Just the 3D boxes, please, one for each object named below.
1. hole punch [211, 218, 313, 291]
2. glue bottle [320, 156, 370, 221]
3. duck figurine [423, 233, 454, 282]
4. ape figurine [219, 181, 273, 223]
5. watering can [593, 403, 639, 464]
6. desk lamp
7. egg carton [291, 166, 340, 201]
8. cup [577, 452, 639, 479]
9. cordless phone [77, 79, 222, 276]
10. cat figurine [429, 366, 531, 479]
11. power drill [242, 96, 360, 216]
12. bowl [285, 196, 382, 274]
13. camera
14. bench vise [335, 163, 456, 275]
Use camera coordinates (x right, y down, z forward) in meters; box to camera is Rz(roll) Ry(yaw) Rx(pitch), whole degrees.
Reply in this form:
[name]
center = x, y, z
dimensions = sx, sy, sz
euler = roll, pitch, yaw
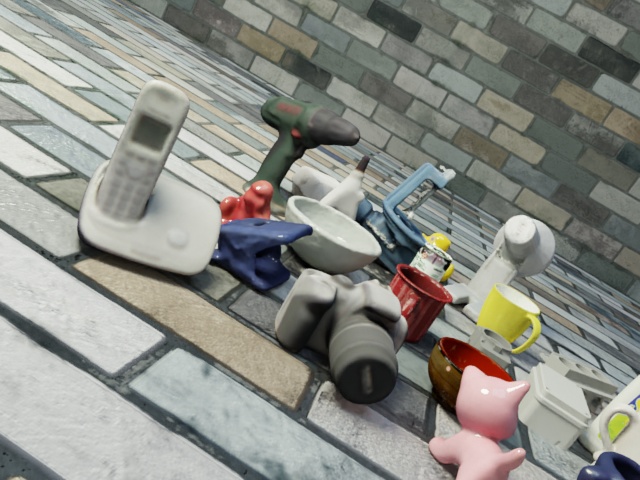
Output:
[hole punch]
center = -0.075, 0.000, 0.737
dimensions = 0.101, 0.091, 0.109
euler = 33, 17, 10
[glue bottle]
center = 0.041, -0.068, 0.990
dimensions = 0.078, 0.173, 0.037
euler = 25, 17, -17
[duck figurine]
center = 0.241, 0.029, 1.199
dimensions = 0.104, 0.086, 0.078
euler = 33, 17, 11
[ape figurine]
center = -0.100, -0.046, 0.829
dimensions = 0.077, 0.092, 0.076
euler = 39, 18, 27
[watering can]
center = 0.432, 0.249, 0.691
dimensions = 0.173, 0.194, 0.101
euler = 26, 17, -14
[desk lamp]
center = 0.363, 0.048, 1.127
dimensions = 0.117, 0.213, 0.204
euler = 38, 18, 26
[egg carton]
center = 0.000, -0.094, 1.178
dimensions = 0.107, 0.069, 0.150
euler = 20, 19, -31
[cup]
center = 0.278, 0.267, 0.553
dimensions = 0.118, 0.095, 0.091
euler = 25, 17, -18
[cordless phone]
center = -0.160, -0.062, 0.611
dimensions = 0.148, 0.185, 0.094
euler = 21, 19, -28
[cat figurine]
center = 0.163, 0.185, 0.555
dimensions = 0.067, 0.117, 0.128
euler = 27, 17, -9
[power drill]
center = -0.047, -0.154, 1.030
dimensions = 0.076, 0.208, 0.228
euler = 10, 26, -49
[bowl]
center = 0.008, 0.003, 0.900
dimensions = 0.167, 0.074, 0.167
euler = 28, 17, -9
[camera]
center = 0.034, 0.100, 0.616
dimensions = 0.143, 0.101, 0.136
euler = 27, 17, -11
[bench vise]
center = 0.134, -0.058, 1.037
dimensions = 0.208, 0.219, 0.121
euler = 24, 17, -18
